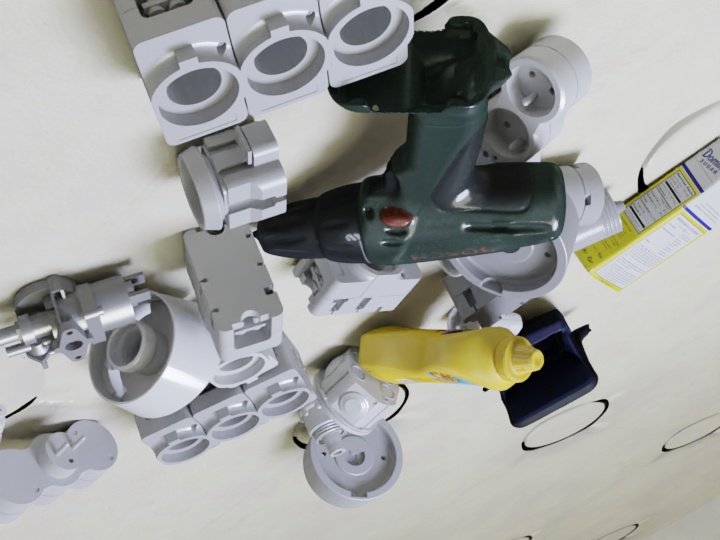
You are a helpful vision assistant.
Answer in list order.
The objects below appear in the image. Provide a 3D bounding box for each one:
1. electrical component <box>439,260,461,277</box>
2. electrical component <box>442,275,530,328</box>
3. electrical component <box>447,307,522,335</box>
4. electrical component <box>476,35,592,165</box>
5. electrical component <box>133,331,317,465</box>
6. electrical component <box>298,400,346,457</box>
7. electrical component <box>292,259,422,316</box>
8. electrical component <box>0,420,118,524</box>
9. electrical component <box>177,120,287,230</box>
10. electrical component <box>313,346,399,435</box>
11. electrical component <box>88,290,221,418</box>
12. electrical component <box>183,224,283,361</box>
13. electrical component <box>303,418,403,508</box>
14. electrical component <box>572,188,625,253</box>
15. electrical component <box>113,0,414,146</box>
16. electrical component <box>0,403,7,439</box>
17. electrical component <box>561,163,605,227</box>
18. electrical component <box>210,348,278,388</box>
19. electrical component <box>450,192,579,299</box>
[{"bbox_3d":[0.103,-0.018,0.951,0.055,0.045,0.045,-6,147,-33],"label":"electrical component"},{"bbox_3d":[0.129,0.005,1.001,0.089,0.055,0.050,-37,150,23],"label":"electrical component"},{"bbox_3d":[0.133,0.057,1.112,0.081,0.043,0.043,6,140,-45],"label":"electrical component"},{"bbox_3d":[0.128,-0.117,0.792,0.074,0.052,0.138,-39,165,-36],"label":"electrical component"},{"bbox_3d":[-0.124,0.117,0.987,0.150,0.061,0.089,-25,153,1],"label":"electrical component"},{"bbox_3d":[-0.035,0.169,1.151,0.048,0.062,0.048,-20,153,-10],"label":"electrical component"},{"bbox_3d":[0.000,0.000,0.893,0.089,0.050,0.055,-3,146,-37],"label":"electrical component"},{"bbox_3d":[-0.266,0.166,0.938,0.074,0.052,0.138,-42,166,31],"label":"electrical component"},{"bbox_3d":[-0.085,-0.060,0.710,0.057,0.058,0.078,-20,153,-16],"label":"electrical component"},{"bbox_3d":[-0.003,0.120,1.074,0.051,0.080,0.080,-45,147,24],"label":"electrical component"},{"bbox_3d":[-0.158,0.064,0.830,0.099,0.099,0.064,-35,145,19],"label":"electrical component"},{"bbox_3d":[-0.094,0.016,0.800,0.050,0.089,0.055,-17,152,-15],"label":"electrical component"},{"bbox_3d":[-0.012,0.215,1.209,0.108,0.108,0.060,-11,156,-26],"label":"electrical component"},{"bbox_3d":[0.206,-0.044,0.992,0.081,0.043,0.043,-24,153,-2],"label":"electrical component"},{"bbox_3d":[-0.051,-0.135,0.597,0.150,0.061,0.089,-21,153,-7],"label":"electrical component"},{"bbox_3d":[-0.315,0.135,0.885,0.040,0.040,0.078,9,138,-47],"label":"electrical component"},{"bbox_3d":[0.174,-0.063,0.921,0.047,0.055,0.055,-7,148,-24],"label":"electrical component"},{"bbox_3d":[-0.110,0.061,0.904,0.050,0.055,0.089,-27,153,5],"label":"electrical component"},{"bbox_3d":[0.127,-0.036,0.881,0.060,0.108,0.108,-56,176,-40],"label":"electrical component"}]
